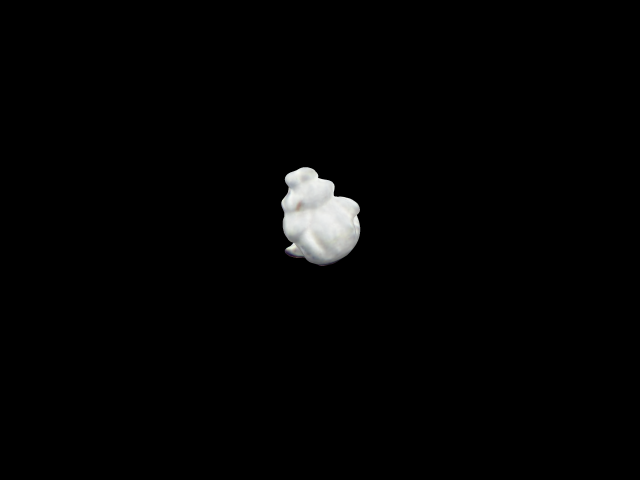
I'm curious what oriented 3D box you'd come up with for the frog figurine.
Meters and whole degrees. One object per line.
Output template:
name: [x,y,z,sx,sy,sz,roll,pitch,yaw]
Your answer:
frog figurine: [0.003,-0.043,0.850,0.138,0.156,0.125,-14,39,-18]
